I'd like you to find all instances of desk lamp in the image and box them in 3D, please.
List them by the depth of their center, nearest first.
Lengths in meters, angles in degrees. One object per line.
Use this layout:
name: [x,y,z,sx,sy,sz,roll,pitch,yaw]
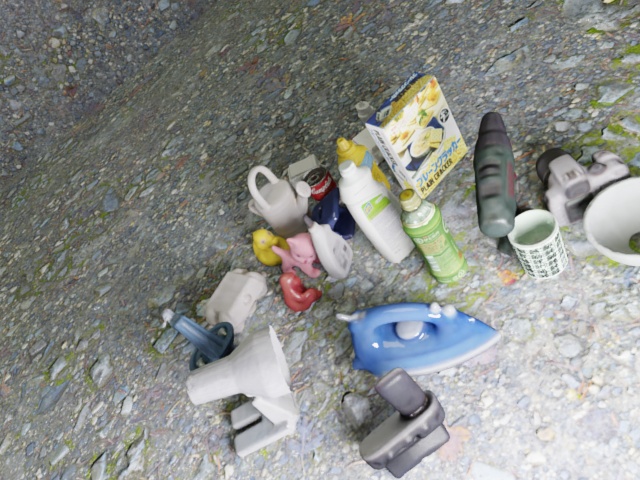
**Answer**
desk lamp: [-0.119,0.264,0.999,0.203,0.214,0.117,-31,41,9]

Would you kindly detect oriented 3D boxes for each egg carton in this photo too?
egg carton: [-0.187,0.134,1.282,0.107,0.070,0.150,9,59,41]

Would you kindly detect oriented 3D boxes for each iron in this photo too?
iron: [0.158,0.145,0.961,0.257,0.142,0.118,-14,46,26]

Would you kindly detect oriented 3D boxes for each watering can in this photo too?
watering can: [-0.097,-0.097,1.335,0.172,0.195,0.101,-25,42,16]

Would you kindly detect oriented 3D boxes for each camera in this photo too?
camera: [0.453,-0.118,1.020,0.143,0.101,0.136,-27,41,13]

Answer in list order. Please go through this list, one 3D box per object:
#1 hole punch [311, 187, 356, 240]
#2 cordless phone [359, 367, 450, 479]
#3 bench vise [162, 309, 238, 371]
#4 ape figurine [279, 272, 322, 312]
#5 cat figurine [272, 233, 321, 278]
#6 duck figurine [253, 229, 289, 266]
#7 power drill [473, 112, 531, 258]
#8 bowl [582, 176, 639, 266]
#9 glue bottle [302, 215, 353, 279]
hole punch: [0.019,-0.049,1.284,0.101,0.091,0.108,-17,45,23]
cordless phone: [0.103,0.263,0.857,0.147,0.186,0.094,-41,40,-3]
bench vise: [-0.194,0.201,1.108,0.206,0.220,0.121,-5,51,34]
ape figurine: [-0.051,0.102,1.195,0.076,0.092,0.077,-38,40,1]
cat figurine: [-0.047,0.025,1.243,0.127,0.118,0.067,-4,51,34]
duck figurine: [-0.126,0.008,1.342,0.104,0.086,0.077,11,60,42]
power drill: [0.320,-0.079,0.998,0.075,0.209,0.229,-11,47,29]
bowl: [0.510,-0.018,0.904,0.167,0.075,0.167,-20,43,21]
glue bottle: [0.011,0.004,1.176,0.037,0.174,0.078,-6,50,33]
